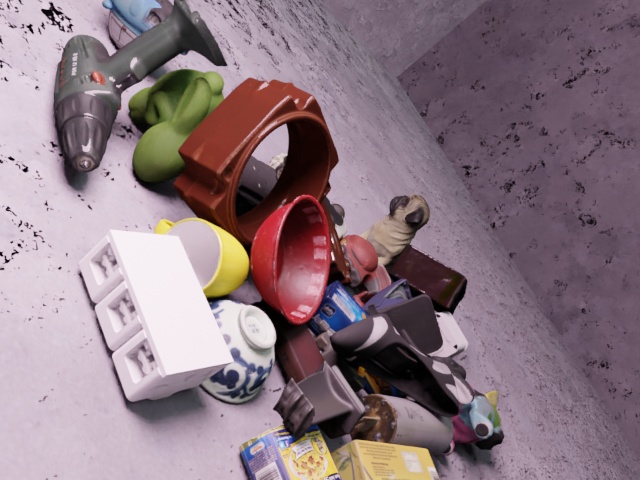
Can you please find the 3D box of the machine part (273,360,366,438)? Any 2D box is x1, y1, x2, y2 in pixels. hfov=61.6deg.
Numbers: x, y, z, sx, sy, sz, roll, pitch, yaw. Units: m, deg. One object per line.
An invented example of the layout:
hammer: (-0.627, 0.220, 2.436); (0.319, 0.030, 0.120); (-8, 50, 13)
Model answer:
machine part: (0.004, 0.176, 0.590); (0.138, 0.039, 0.084); (14, 43, -59)

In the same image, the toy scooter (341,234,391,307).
toy scooter: (0.073, 0.073, 0.957); (0.135, 0.075, 0.184); (-5, 65, -60)

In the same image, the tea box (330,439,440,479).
tea box: (0.080, 0.303, 0.643); (0.169, 0.068, 0.098); (28, 32, -42)

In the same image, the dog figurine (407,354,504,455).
dog figurine: (0.247, 0.284, 0.944); (0.191, 0.108, 0.219); (58, 19, 19)

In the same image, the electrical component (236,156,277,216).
electrical component: (-0.106, -0.077, 0.855); (0.134, 0.058, 0.115); (27, 36, -45)

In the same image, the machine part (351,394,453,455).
machine part: (0.119, 0.263, 0.760); (0.243, 0.079, 0.079); (28, 33, -46)

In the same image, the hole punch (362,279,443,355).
hole punch: (0.128, 0.138, 0.897); (0.092, 0.116, 0.142); (-125, -164, -66)

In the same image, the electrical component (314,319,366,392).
electrical component: (0.021, 0.170, 0.754); (0.102, 0.045, 0.078); (50, 14, -8)

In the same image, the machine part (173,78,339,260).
machine part: (-0.073, -0.088, 0.702); (0.087, 0.201, 0.200); (29, -18, 31)

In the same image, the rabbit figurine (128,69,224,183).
rabbit figurine: (-0.182, -0.144, 0.722); (0.121, 0.159, 0.170); (48, 37, -36)

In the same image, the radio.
radio: (0.218, 0.087, 1.066); (0.131, 0.073, 0.229); (32, -3, 18)

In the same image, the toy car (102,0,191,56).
toy car: (-0.274, -0.333, 0.846); (0.162, 0.103, 0.109); (49, 18, 18)

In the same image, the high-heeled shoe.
high-heeled shoe: (0.104, 0.180, 0.715); (0.248, 0.086, 0.145); (12, 44, -54)

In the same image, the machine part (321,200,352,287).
machine part: (-0.002, -0.003, 0.868); (0.179, 0.056, 0.179); (-21, 91, -82)

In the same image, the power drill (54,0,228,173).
power drill: (-0.218, -0.194, 0.639); (0.232, 0.207, 0.085); (58, 3, 40)

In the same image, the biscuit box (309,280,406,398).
biscuit box: (0.060, 0.159, 0.820); (0.202, 0.063, 0.059); (49, 24, -7)

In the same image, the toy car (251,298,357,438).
toy car: (-0.024, 0.156, 0.678); (0.089, 0.053, 0.202); (5, 48, -51)

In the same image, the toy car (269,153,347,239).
toy car: (-0.023, -0.081, 1.021); (0.201, 0.056, 0.073); (50, 29, -3)

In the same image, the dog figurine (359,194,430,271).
dog figurine: (0.157, -0.007, 1.077); (0.121, 0.190, 0.172); (58, 22, 13)
